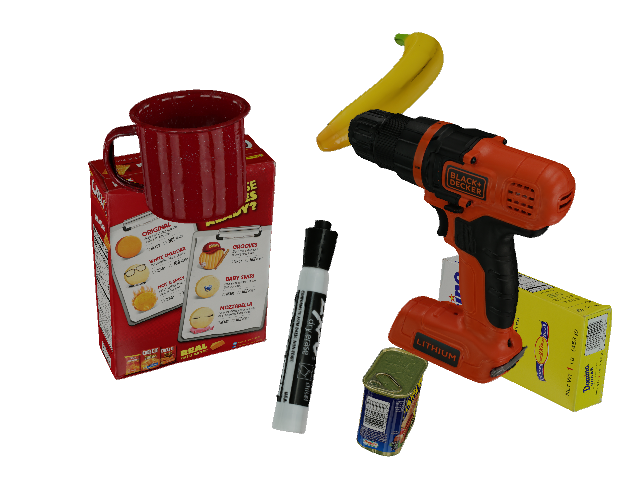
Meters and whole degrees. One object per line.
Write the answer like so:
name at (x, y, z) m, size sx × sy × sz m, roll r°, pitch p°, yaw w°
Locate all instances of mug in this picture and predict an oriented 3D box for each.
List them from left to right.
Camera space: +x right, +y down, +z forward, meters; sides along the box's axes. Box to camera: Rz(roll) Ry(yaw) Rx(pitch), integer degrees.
mug at (-0.112, -0.064, 0.837) m, size 0.117 × 0.081 × 0.093 m, roll -4°, pitch 27°, yaw -5°

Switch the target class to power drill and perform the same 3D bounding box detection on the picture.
power drill at (0.094, 0.002, 0.806) m, size 0.185 × 0.188 × 0.057 m, roll 24°, pitch 37°, yaw 35°

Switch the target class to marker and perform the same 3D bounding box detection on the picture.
marker at (-0.008, 0.048, 0.605) m, size 0.020 × 0.121 × 0.020 m, roll 9°, pitch -9°, yaw 1°

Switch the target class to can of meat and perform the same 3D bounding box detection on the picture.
can of meat at (0.080, 0.183, 1.213) m, size 0.057 × 0.084 × 0.102 m, roll 15°, pitch 24°, yaw 15°

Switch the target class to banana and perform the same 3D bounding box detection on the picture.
banana at (0.065, -0.138, 0.957) m, size 0.070 × 0.037 × 0.197 m, roll -17°, pitch 26°, yaw 40°

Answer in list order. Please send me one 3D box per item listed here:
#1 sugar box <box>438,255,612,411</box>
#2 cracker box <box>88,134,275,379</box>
sugar box at (0.182, 0.080, 0.984) m, size 0.048 × 0.093 × 0.176 m, roll -11°, pitch 21°, yaw -39°
cracker box at (-0.134, 0.015, 1.030) m, size 0.164 × 0.214 × 0.072 m, roll -13°, pitch 36°, yaw -24°
